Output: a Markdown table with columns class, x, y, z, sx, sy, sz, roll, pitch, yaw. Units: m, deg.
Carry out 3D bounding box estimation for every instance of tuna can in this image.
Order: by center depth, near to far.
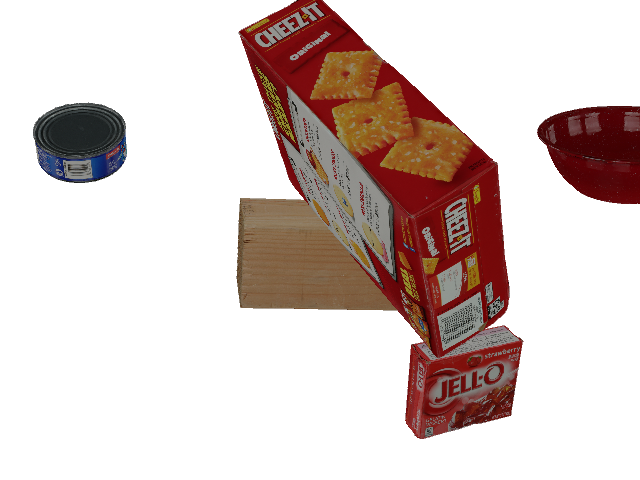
| class | x | y | z | sx | sy | sz | roll | pitch | yaw |
| --- | --- | --- | --- | --- | --- | --- | --- | --- | --- |
| tuna can | -0.227 | -0.093 | 1.011 | 0.086 | 0.034 | 0.086 | 2 | 42 | -2 |

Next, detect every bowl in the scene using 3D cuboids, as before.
| class | x | y | z | sx | sy | sz | roll | pitch | yaw |
| --- | --- | --- | --- | --- | --- | --- | --- | --- | --- |
| bowl | 0.281 | -0.076 | 0.982 | 0.162 | 0.055 | 0.162 | -3 | 24 | 1 |

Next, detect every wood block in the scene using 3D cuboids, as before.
| class | x | y | z | sx | sy | sz | roll | pitch | yaw |
| --- | --- | --- | --- | --- | --- | --- | --- | --- | --- |
| wood block | 0.021 | 0.014 | 1.072 | 0.206 | 0.091 | 0.090 | 2 | 18 | -7 |

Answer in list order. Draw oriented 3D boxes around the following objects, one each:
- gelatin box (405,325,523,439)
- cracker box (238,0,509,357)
| class | x | y | z | sx | sy | sz | roll | pitch | yaw |
| --- | --- | --- | --- | --- | --- | --- | --- | --- | --- |
| gelatin box | 0.112 | 0.112 | 0.843 | 0.089 | 0.073 | 0.030 | -9 | 29 | -23 |
| cracker box | 0.040 | -0.047 | 0.736 | 0.072 | 0.214 | 0.164 | -31 | -38 | -10 |
